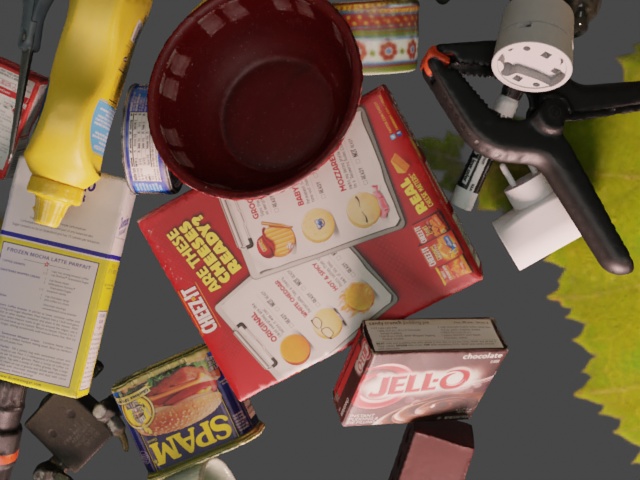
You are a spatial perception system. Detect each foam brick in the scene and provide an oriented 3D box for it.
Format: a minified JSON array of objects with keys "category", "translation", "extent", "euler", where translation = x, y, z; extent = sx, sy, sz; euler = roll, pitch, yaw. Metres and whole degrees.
[{"category":"foam brick","translation":[0.088,0.185,0.858],"extent":[0.051,0.053,0.078],"euler":[18,101,2]}]

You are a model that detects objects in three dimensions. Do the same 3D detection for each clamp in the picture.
[{"category":"clamp","translation":[0.175,-0.094,0.785],"extent":[0.210,0.036,0.164],"euler":[34,74,1]}]

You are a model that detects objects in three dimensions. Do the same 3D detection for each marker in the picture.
[{"category":"marker","translation":[0.133,-0.081,0.825],"extent":[0.020,0.020,0.121],"euler":[23,101,1]}]

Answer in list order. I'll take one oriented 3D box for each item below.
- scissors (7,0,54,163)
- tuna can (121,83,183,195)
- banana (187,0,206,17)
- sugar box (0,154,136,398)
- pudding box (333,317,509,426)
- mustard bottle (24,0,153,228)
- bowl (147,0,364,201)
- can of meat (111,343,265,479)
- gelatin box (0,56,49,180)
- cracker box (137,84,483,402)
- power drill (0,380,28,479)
[{"category":"scissors","translation":[-0.209,-0.163,0.800],"extent":[0.016,0.096,0.202],"euler":[8,79,-38]},{"category":"tuna can","translation":[-0.125,-0.077,0.817],"extent":[0.034,0.086,0.086],"euler":[1,100,4]},{"category":"banana","translation":[-0.026,-0.228,0.809],"extent":[0.070,0.037,0.198],"euler":[36,100,17]},{"category":"sugar box","translation":[-0.211,0.028,0.848],"extent":[0.093,0.048,0.176],"euler":[14,85,3]},{"category":"pudding box","translation":[0.075,0.100,0.815],"extent":[0.113,0.039,0.090],"euler":[-1,137,-20]},{"category":"mustard bottle","translation":[-0.177,-0.103,0.795],"extent":[0.058,0.096,0.191],"euler":[16,88,-5]},{"category":"bowl","translation":[-0.040,-0.099,0.763],"extent":[0.162,0.055,0.162],"euler":[-5,75,17]},{"category":"can of meat","translation":[-0.108,0.136,0.866],"extent":[0.102,0.057,0.084],"euler":[-24,91,8]},{"category":"gelatin box","translation":[-0.266,-0.103,0.855],"extent":[0.073,0.030,0.089],"euler":[24,101,2]},{"category":"cracker box","translation":[-0.005,0.001,0.827],"extent":[0.214,0.072,0.164],"euler":[-28,95,10]},{"category":"power drill","translation":[-0.346,0.166,0.895],"extent":[0.187,0.057,0.184],"euler":[18,98,4]}]
